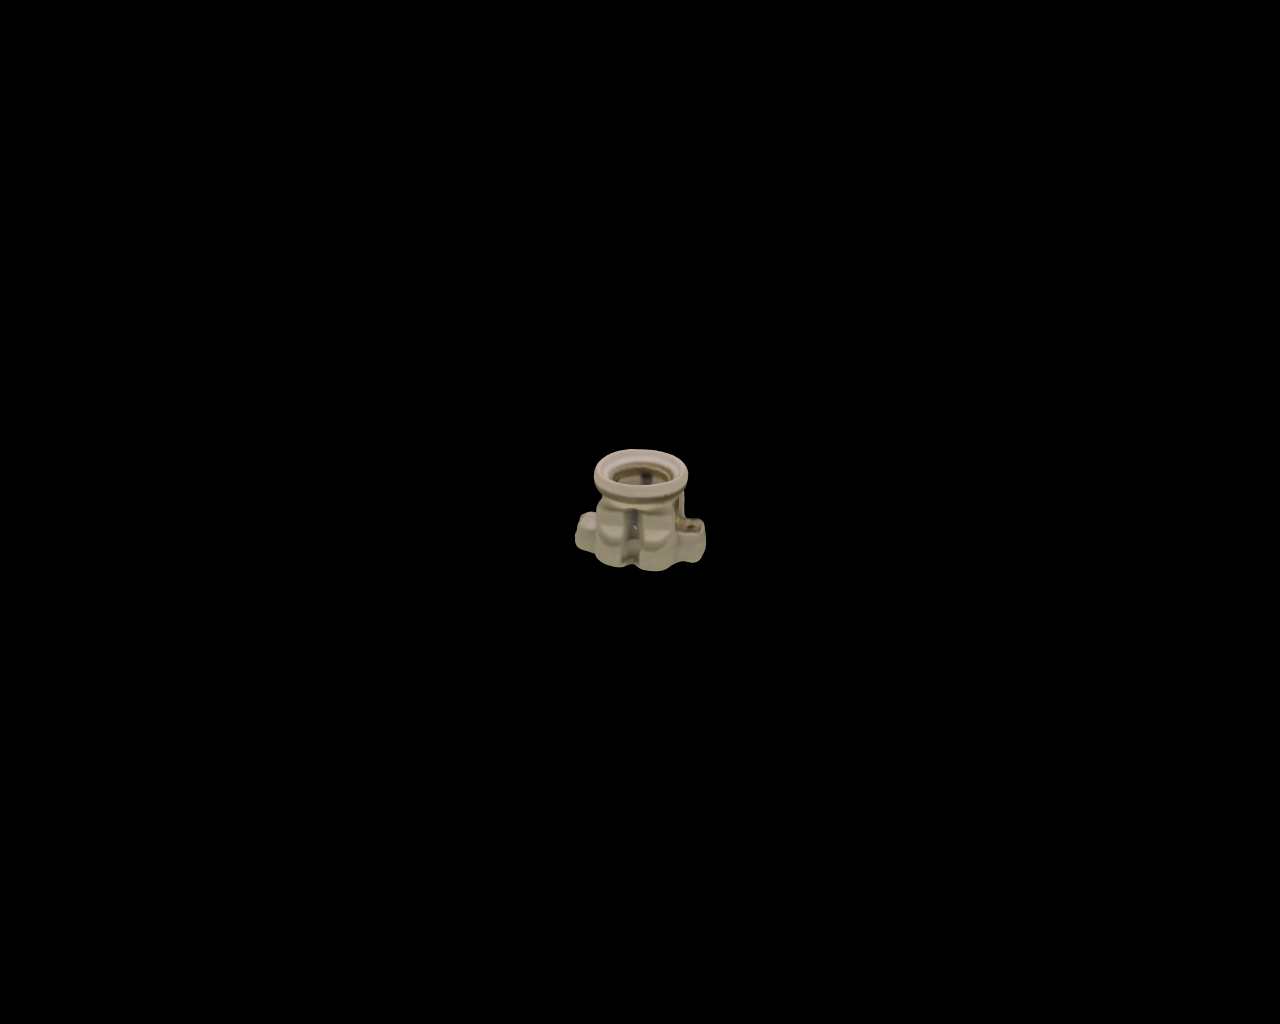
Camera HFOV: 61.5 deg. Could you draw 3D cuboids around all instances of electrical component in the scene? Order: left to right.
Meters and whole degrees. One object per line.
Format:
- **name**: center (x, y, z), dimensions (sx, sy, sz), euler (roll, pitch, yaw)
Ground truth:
- **electrical component**: center (0.001, -0.003, 0.650), dimensions (0.078, 0.056, 0.058), euler (6, 28, 12)
